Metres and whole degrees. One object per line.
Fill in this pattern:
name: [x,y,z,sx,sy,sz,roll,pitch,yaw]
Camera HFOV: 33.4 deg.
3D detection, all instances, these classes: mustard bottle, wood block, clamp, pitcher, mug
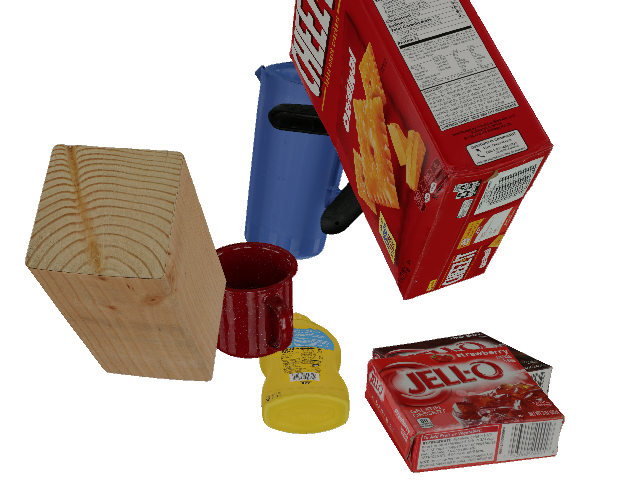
mustard bottle: [-0.023,0.143,1.238,0.096,0.058,0.191,-3,30,-4]
wood block: [-0.129,0.024,0.761,0.090,0.091,0.206,4,-25,6]
clamp: [0.069,-0.084,0.923,0.210,0.164,0.036,-14,-43,-2]
pitcher: [-0.020,-0.100,1.372,0.144,0.243,0.149,4,22,-17]
mug: [-0.060,0.063,1.015,0.093,0.081,0.117,-20,34,-31]

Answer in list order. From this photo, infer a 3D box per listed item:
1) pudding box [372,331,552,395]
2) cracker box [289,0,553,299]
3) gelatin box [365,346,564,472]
pudding box: [0.109,0.107,0.840,0.113,0.039,0.090,-3,16,-31]
cracker box: [0.050,-0.093,0.683,0.072,0.214,0.164,-18,-23,-15]
gelatin box: [0.078,0.091,0.590,0.089,0.030,0.073,-3,26,-17]
